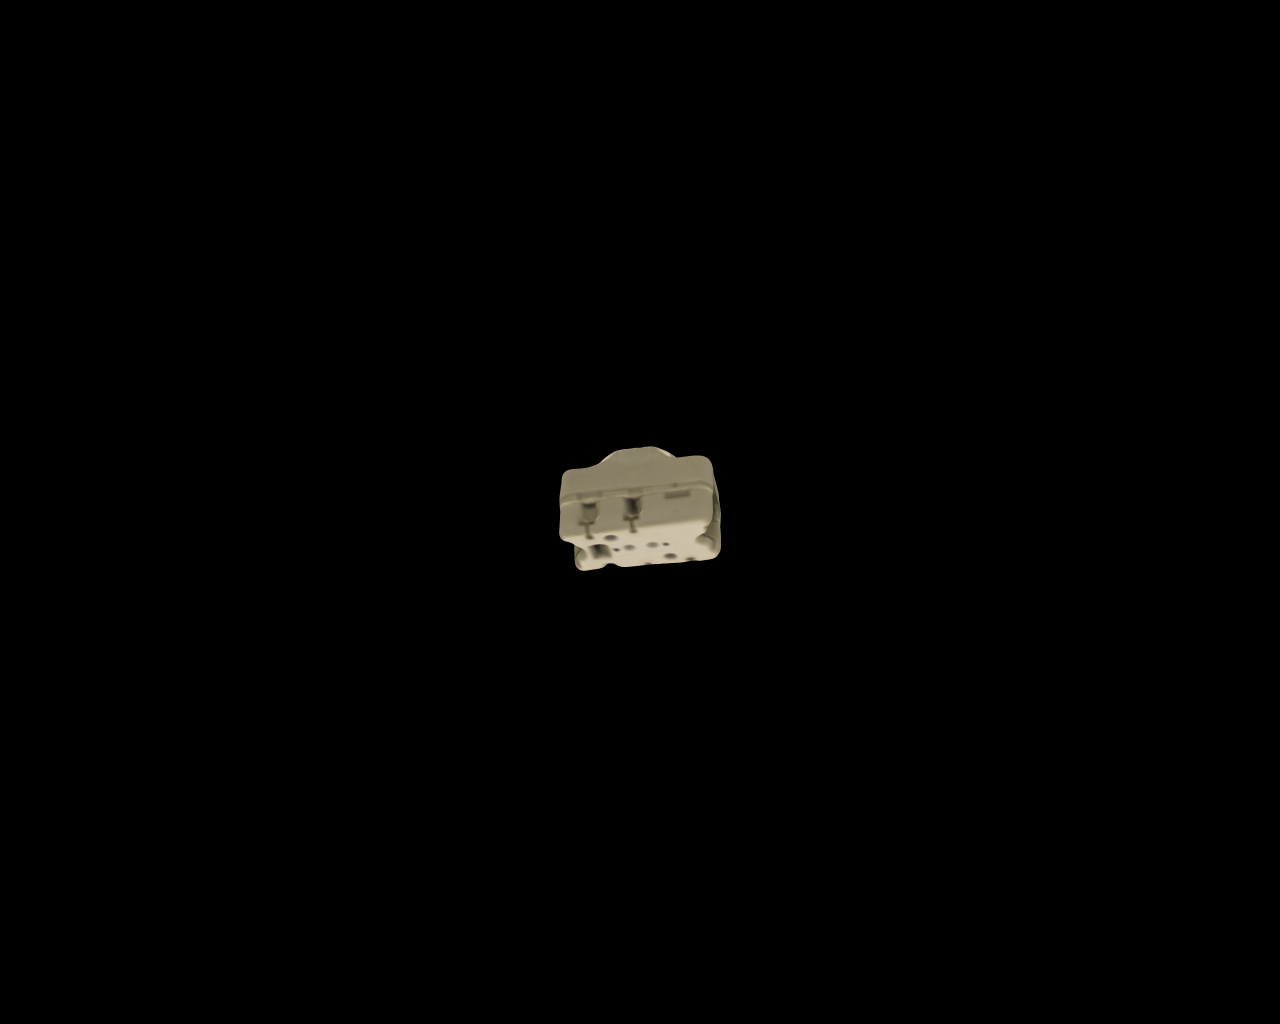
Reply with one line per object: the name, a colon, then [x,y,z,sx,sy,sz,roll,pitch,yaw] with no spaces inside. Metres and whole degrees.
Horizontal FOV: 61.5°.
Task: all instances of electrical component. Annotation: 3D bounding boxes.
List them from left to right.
electrical component: [0.001,-0.003,0.650,0.089,0.056,0.050,-6,-32,9]
